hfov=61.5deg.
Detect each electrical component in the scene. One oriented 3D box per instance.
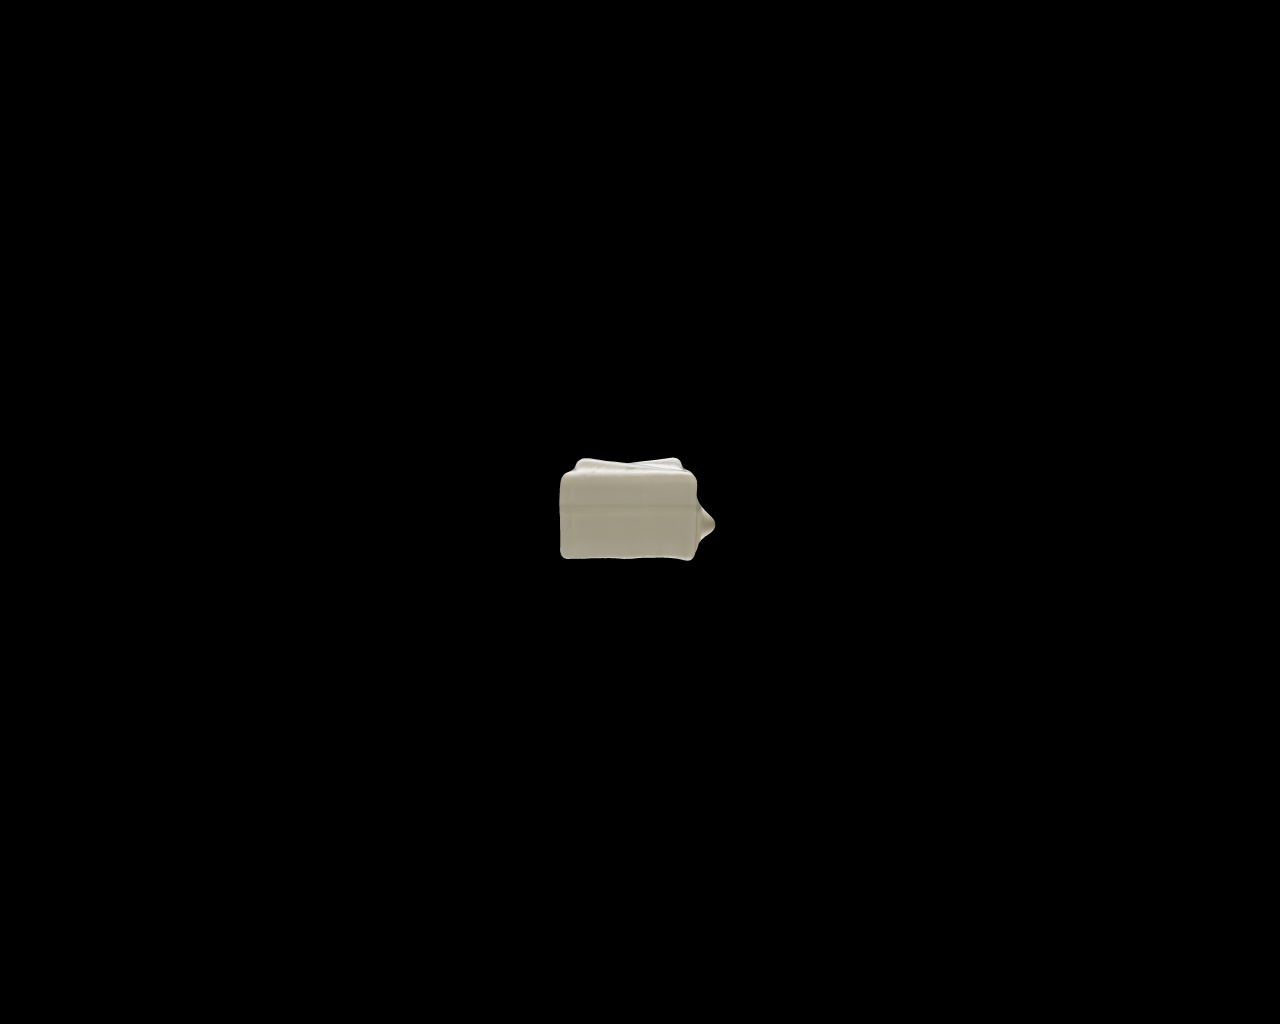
[{"bbox_3d":[0.001,-0.003,0.650,0.096,0.061,0.062,0,4,2],"label":"electrical component"}]
